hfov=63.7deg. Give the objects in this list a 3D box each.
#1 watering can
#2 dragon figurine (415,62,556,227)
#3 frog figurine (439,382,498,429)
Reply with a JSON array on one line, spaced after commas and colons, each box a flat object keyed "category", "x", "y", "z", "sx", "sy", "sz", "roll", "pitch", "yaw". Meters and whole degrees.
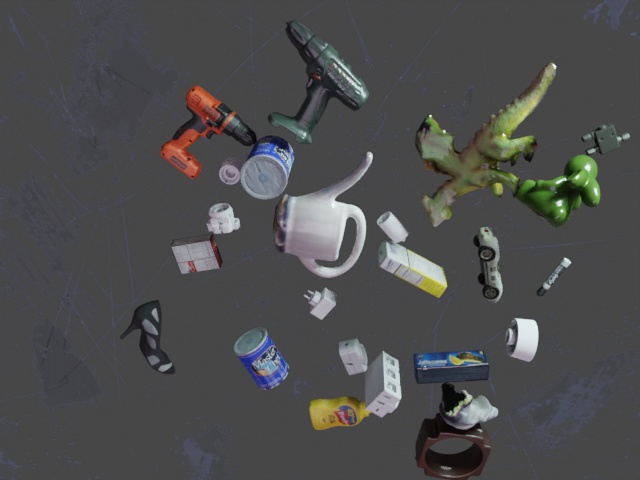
[{"category": "watering can", "x": 0.004, "y": -0.062, "z": 1.228, "sx": 0.224, "sy": 0.106, "sz": 0.340, "roll": 9, "pitch": 118, "yaw": 0}, {"category": "dragon figurine", "x": 0.332, "y": -0.208, "z": 1.140, "sx": 0.243, "sy": 0.124, "sz": 0.402, "roll": 14, "pitch": 116, "yaw": 6}, {"category": "frog figurine", "x": 0.428, "y": 0.495, "z": 1.483, "sx": 0.158, "sy": 0.125, "sz": 0.136, "roll": 38, "pitch": 147, "yaw": -24}]
